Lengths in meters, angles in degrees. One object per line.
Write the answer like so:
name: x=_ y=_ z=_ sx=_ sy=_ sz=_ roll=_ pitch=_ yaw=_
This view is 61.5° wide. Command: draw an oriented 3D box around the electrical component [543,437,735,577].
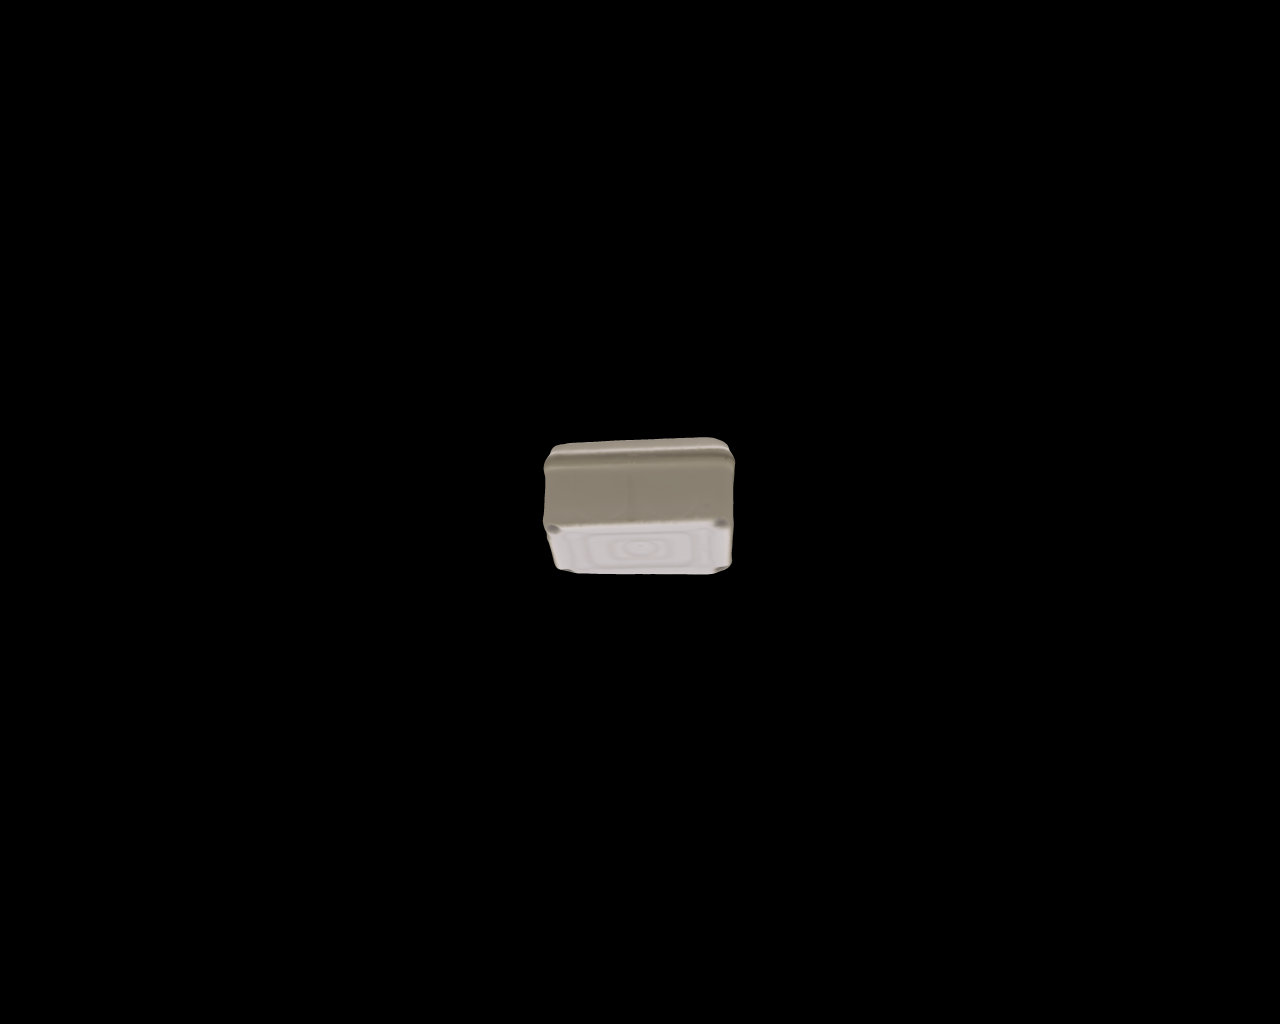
electrical component: x=0.001 y=-0.003 z=0.650 sx=0.113 sy=0.057 sz=0.078 roll=-1 pitch=-28 yaw=2
